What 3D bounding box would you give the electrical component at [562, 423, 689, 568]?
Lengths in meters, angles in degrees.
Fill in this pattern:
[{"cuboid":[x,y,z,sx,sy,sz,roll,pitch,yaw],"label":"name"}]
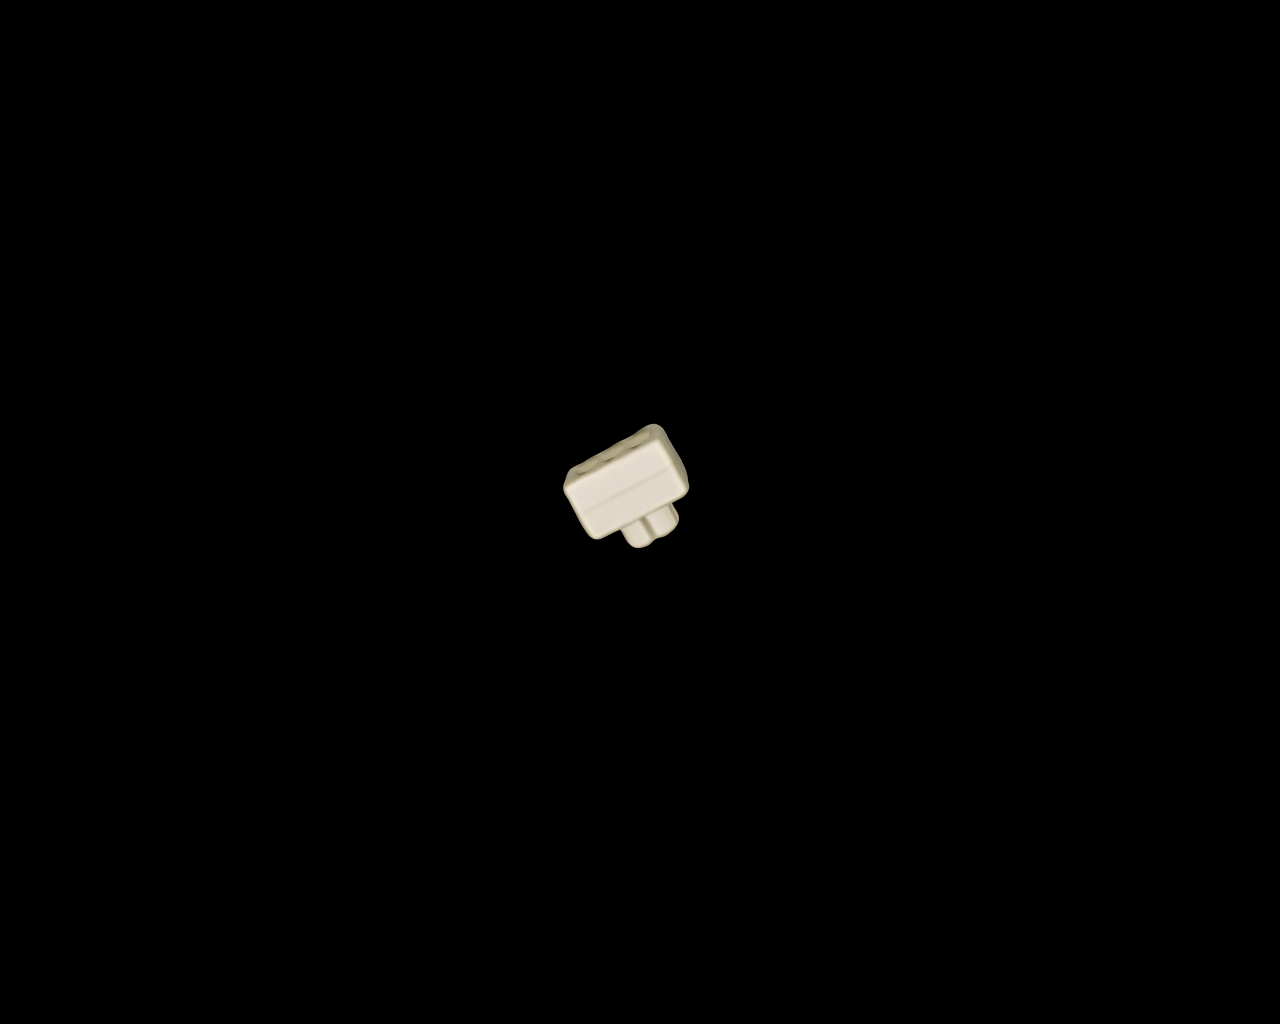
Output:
[{"cuboid":[0.001,-0.003,0.650,0.066,0.076,0.047,-27,14,7],"label":"electrical component"}]
